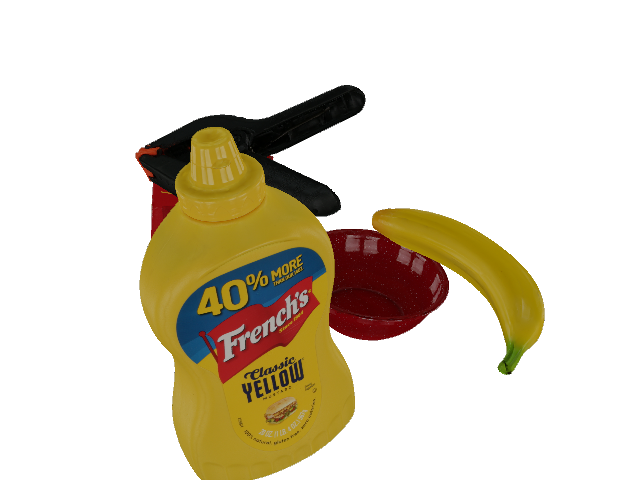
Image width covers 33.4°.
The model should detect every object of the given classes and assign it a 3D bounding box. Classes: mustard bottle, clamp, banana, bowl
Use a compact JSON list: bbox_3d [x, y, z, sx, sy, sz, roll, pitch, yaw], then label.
[{"bbox_3d":[-0.038,0.030,0.526,0.096,0.191,0.058,-21,37,-17],"label":"mustard bottle"},{"bbox_3d":[-0.048,-0.069,0.775,0.172,0.039,0.120,6,45,23],"label":"clamp"},{"bbox_3d":[0.116,0.023,0.832,0.069,0.037,0.198,-15,41,-24],"label":"banana"},{"bbox_3d":[0.047,0.053,1.093,0.162,0.055,0.162,6,33,-4],"label":"bowl"}]

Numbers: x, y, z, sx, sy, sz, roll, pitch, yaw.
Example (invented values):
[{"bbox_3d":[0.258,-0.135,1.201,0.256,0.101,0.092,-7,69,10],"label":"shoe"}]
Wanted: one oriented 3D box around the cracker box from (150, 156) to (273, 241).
[{"bbox_3d":[-0.163,-0.026,1.568,0.164,0.214,0.072,9,21,10],"label":"cracker box"}]
